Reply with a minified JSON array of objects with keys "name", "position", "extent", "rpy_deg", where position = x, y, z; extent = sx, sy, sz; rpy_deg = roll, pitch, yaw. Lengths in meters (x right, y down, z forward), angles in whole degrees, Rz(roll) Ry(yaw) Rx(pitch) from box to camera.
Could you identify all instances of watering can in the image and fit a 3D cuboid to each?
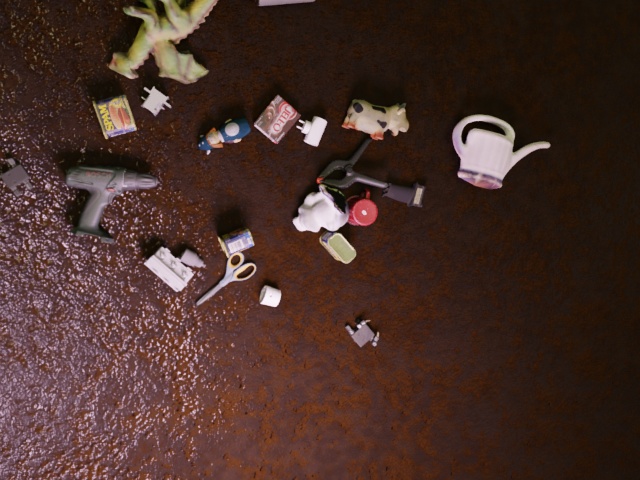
[{"name":"watering can","position":[0.571,-0.268,1.643],"extent":[0.347,0.104,0.224],"rpy_deg":[14,92,-15]}]

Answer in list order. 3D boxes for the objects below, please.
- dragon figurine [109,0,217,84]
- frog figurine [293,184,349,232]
[{"name":"dragon figurine","position":[-0.379,-0.550,1.399],"extent":[0.412,0.124,0.238],"rpy_deg":[-20,117,-10]},{"name":"frog figurine","position":[0.005,-0.077,1.529],"extent":[0.137,0.125,0.157],"rpy_deg":[44,120,0]}]
